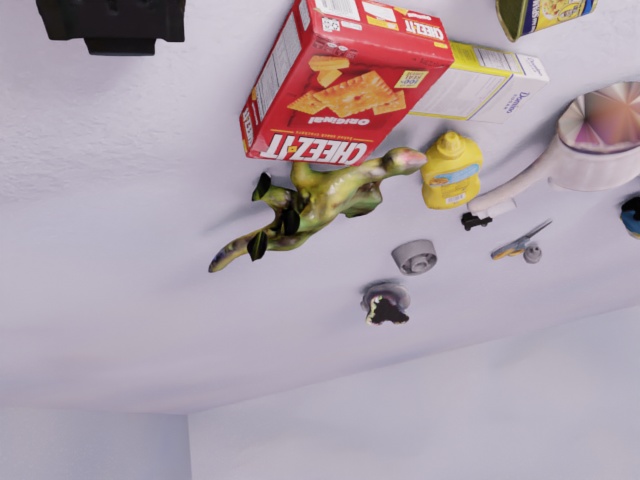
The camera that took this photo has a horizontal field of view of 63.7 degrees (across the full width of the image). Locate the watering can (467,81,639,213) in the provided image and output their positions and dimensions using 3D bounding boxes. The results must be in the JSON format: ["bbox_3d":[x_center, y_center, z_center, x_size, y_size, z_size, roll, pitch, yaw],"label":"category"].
[{"bbox_3d":[0.399,-0.129,0.807,0.346,0.106,0.221,-17,155,12],"label":"watering can"}]

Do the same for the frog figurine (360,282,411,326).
[{"bbox_3d":[0.181,0.164,1.418,0.136,0.122,0.161,-28,-171,15],"label":"frog figurine"}]

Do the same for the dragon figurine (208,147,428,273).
[{"bbox_3d":[0.003,-0.042,0.836,0.243,0.124,0.404,-2,157,-41],"label":"dragon figurine"}]
